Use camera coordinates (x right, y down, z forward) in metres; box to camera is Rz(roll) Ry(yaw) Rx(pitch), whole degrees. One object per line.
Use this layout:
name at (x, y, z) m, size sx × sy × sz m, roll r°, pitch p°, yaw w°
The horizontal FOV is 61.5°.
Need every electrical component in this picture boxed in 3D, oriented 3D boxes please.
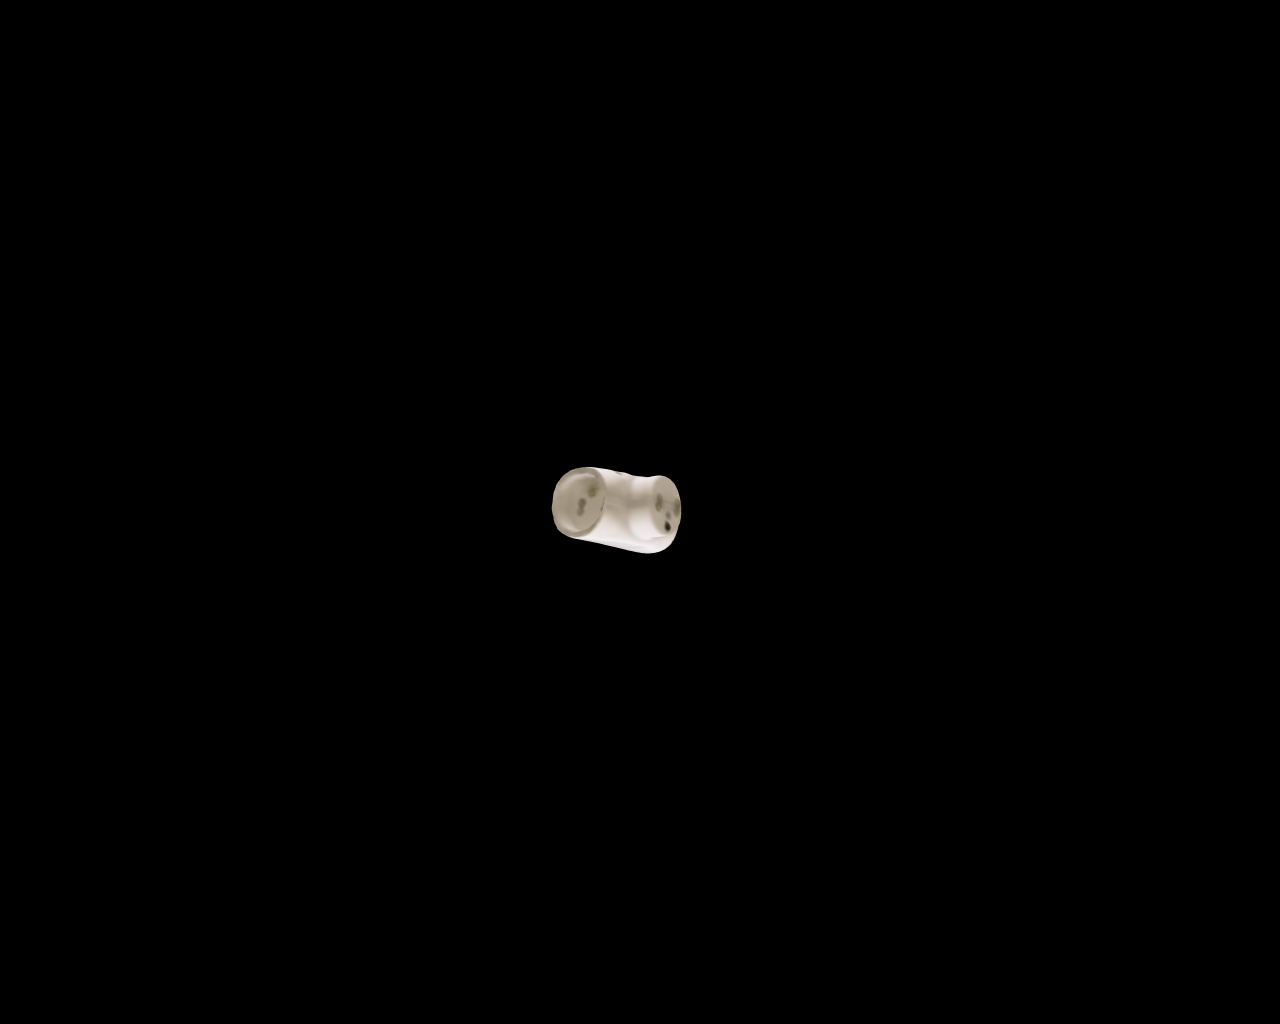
electrical component at (0.001, -0.003, 0.650) m, size 0.079 × 0.044 × 0.077 m, roll -8°, pitch -14°, yaw 35°
